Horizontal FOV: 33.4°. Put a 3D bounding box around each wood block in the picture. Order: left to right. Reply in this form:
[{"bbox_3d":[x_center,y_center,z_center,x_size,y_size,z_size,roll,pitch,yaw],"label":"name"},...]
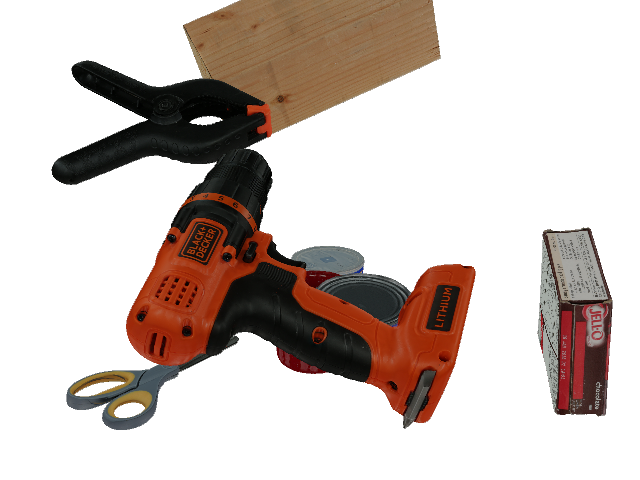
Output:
[{"bbox_3d":[-0.006,-0.180,0.969,0.206,0.090,0.091,-25,-39,-5],"label":"wood block"}]

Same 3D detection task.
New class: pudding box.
[{"bbox_3d":[0.177,0.054,0.745,0.039,0.090,0.113,-1,26,4],"label":"pudding box"}]

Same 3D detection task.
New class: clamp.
[{"bbox_3d":[-0.126,-0.102,0.844,0.171,0.120,0.039,-6,-30,-6],"label":"clamp"}]

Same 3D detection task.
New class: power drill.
[{"bbox_3d":[-0.005,0.024,0.648,0.187,0.057,0.184,17,42,4],"label":"power drill"}]

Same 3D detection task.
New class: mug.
[{"bbox_3d":[0.004,0.087,1.141,0.117,0.081,0.093,-7,26,-12],"label":"mug"}]

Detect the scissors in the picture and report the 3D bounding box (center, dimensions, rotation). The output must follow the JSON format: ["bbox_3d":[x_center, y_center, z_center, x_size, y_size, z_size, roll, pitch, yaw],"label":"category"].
[{"bbox_3d":[-0.150,0.141,1.062,0.201,0.016,0.096,-12,31,-30],"label":"scissors"}]

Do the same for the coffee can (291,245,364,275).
[{"bbox_3d":[0.010,0.090,1.514,0.103,0.140,0.103,0,20,0],"label":"coffee can"}]

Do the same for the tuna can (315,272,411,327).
[{"bbox_3d":[0.036,0.063,0.905,0.086,0.034,0.086,1,29,-1],"label":"tuna can"}]
